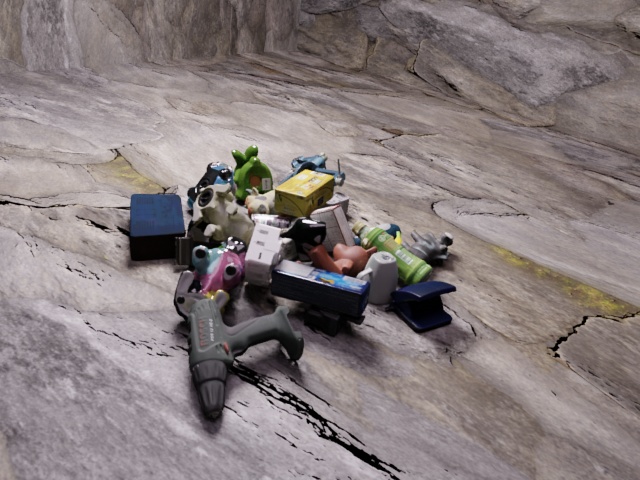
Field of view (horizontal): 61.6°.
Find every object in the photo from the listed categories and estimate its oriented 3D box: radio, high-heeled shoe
[{"bbox_3d":[-0.412,-0.039,1.358,0.131,0.073,0.230,-2,32,-18],"label":"radio"},{"bbox_3d":[-0.003,-0.004,1.253,0.145,0.086,0.248,-12,-12,27],"label":"high-heeled shoe"}]

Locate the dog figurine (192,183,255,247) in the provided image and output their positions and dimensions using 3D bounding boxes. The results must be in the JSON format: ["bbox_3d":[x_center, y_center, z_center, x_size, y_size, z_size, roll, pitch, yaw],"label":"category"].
[{"bbox_3d":[-0.204,-0.041,1.310,0.190,0.121,0.172,39,22,-51],"label":"dog figurine"}]

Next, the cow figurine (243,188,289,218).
[{"bbox_3d":[-0.130,-0.109,1.531,0.127,0.085,0.195,31,39,26],"label":"cow figurine"}]

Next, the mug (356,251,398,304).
[{"bbox_3d":[0.128,0.082,1.224,0.109,0.107,0.081,-4,30,-24],"label":"mug"}]

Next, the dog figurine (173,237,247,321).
[{"bbox_3d":[-0.222,0.083,1.158,0.108,0.191,0.219,25,0,0],"label":"dog figurine"}]

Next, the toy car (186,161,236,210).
[{"bbox_3d":[-0.293,-0.135,1.515,0.109,0.161,0.102,25,-11,39],"label":"toy car"}]

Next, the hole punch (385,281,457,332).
[{"bbox_3d":[0.227,0.129,1.187,0.142,0.092,0.116,-14,32,-27],"label":"hole punch"}]

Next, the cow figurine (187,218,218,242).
[{"bbox_3d":[-0.282,-0.046,1.373,0.068,0.098,0.167,7,29,13],"label":"cow figurine"}]

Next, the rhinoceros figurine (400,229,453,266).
[{"bbox_3d":[0.279,0.024,1.395,0.112,0.073,0.190,25,34,31],"label":"rhinoceros figurine"}]

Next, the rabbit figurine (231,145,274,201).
[{"bbox_3d":[-0.226,-0.202,1.635,0.121,0.158,0.170,-18,21,-21],"label":"rabbit figurine"}]

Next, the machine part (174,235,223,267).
[{"bbox_3d":[-0.277,0.028,1.278,0.139,0.039,0.084,4,71,-23],"label":"machine part"}]

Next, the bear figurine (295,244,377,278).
[{"bbox_3d":[0.039,0.051,1.231,0.132,0.120,0.196,49,41,-3],"label":"bear figurine"}]

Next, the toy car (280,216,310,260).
[{"bbox_3d":[-0.052,-0.010,1.382,0.056,0.073,0.202,17,31,25],"label":"toy car"}]

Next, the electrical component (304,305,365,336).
[{"bbox_3d":[0.034,0.160,1.124,0.119,0.047,0.075,17,31,17],"label":"electrical component"}]

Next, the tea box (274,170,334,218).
[{"bbox_3d":[-0.040,-0.126,1.449,0.098,0.068,0.169,17,32,25],"label":"tea box"}]

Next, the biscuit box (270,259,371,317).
[{"bbox_3d":[0.001,0.100,1.115,0.203,0.062,0.059,14,29,17],"label":"biscuit box"}]

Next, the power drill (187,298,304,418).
[{"bbox_3d":[-0.138,0.202,0.983,0.207,0.085,0.232,-12,48,-21],"label":"power drill"}]

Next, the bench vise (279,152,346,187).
[{"bbox_3d":[-0.007,-0.196,1.656,0.241,0.128,0.223,10,32,43],"label":"bench vise"}]

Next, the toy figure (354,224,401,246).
[{"bbox_3d":[0.146,-0.008,1.444,0.154,0.057,0.064,-13,-4,-29],"label":"toy figure"}]
